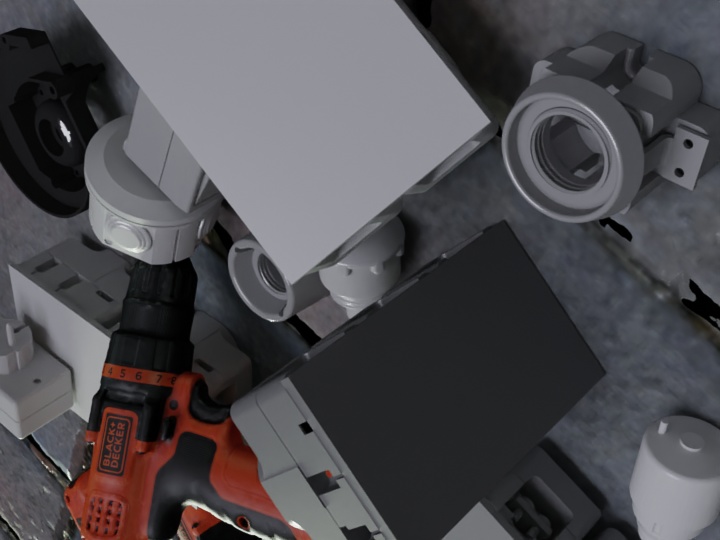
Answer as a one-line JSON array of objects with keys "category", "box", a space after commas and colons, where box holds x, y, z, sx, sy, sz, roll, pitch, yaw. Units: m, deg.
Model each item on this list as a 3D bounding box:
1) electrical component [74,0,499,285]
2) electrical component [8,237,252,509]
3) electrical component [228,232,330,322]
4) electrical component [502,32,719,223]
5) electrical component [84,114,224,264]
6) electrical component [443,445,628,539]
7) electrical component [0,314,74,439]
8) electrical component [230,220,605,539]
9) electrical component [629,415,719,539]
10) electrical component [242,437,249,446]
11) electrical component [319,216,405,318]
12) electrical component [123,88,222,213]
[{"category": "electrical component", "box": [-0.038, -0.102, 0.469, 0.105, 0.060, 0.186, -39, 85, 14]}, {"category": "electrical component", "box": [-0.157, 0.065, 0.751, 0.186, 0.060, 0.105, 30, 135, 28]}, {"category": "electrical component", "box": [-0.039, -0.004, 0.590, 0.055, 0.047, 0.055, 26, 133, 32]}, {"category": "electrical component", "box": [0.092, -0.053, 0.412, 0.078, 0.057, 0.058, 31, 135, 28]}, {"category": "electrical component", "box": [-0.117, -0.047, 0.616, 0.080, 0.080, 0.051, 43, 145, 16]}, {"category": "electrical component", "box": [0.076, 0.183, 0.592, 0.105, 0.060, 0.186, 47, 141, 11]}, {"category": "electrical component", "box": [-0.247, 0.060, 0.751, 0.083, 0.047, 0.075, 32, 136, 27]}, {"category": "electrical component", "box": [0.027, 0.055, 0.480, 0.089, 0.150, 0.062, 56, 140, -1]}, {"category": "electrical component", "box": [0.141, 0.101, 0.483, 0.040, 0.040, 0.078, 29, 134, 30]}, {"category": "electrical component", "box": [-0.065, 0.113, 0.685, 0.044, 0.077, 0.079, 56, 179, 10]}, {"category": "electrical component", "box": [0.000, 0.000, 0.557, 0.048, 0.048, 0.062, 28, 141, 30]}, {"category": "electrical component", "box": [-0.074, -0.084, 0.558, 0.061, 0.062, 0.096, 44, 140, 14]}]
